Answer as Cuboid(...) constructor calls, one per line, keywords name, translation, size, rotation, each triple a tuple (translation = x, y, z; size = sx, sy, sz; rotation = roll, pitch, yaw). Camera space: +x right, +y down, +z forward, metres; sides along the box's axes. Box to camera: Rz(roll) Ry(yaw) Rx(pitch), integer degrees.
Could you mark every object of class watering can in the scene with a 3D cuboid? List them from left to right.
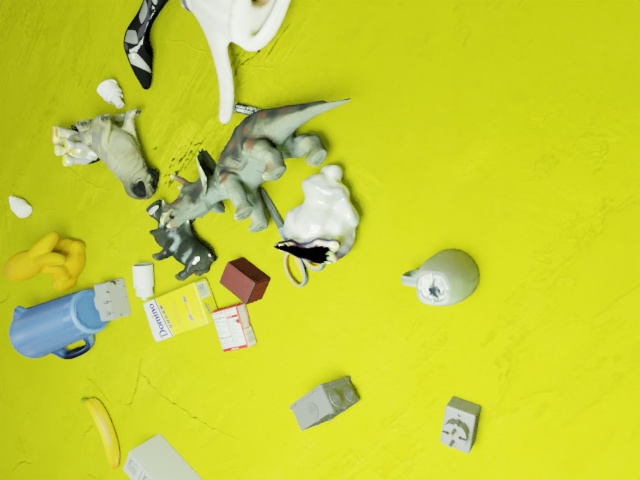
Cuboid(name="watering can", translation=(-0.167, -0.405, 0.925), size=(0.226, 0.104, 0.342), rotation=(38, 113, 22))

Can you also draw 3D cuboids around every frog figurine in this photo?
Cuboid(name="frog figurine", translation=(0.003, -0.045, 0.887), size=(0.136, 0.121, 0.163), rotation=(-12, 54, 40))
